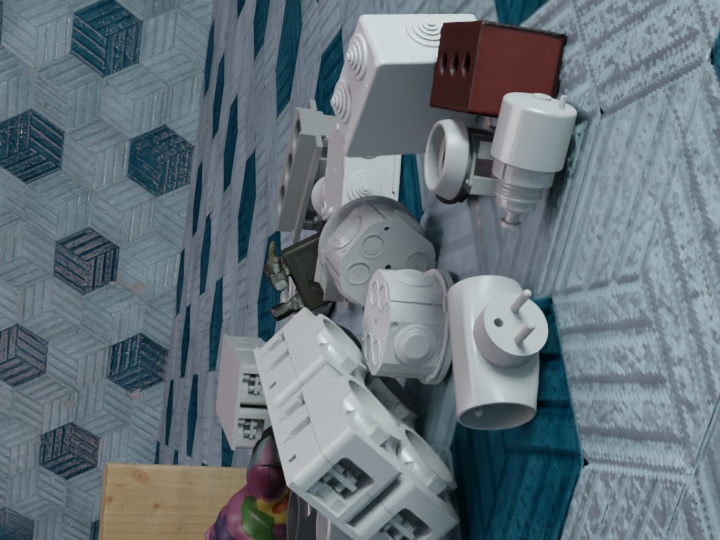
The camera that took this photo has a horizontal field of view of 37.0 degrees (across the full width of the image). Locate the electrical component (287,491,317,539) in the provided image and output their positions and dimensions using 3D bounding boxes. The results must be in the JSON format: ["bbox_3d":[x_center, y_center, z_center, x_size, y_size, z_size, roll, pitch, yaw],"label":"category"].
[{"bbox_3d":[-0.031,0.214,0.929,0.050,0.056,0.089,-128,45,-70],"label":"electrical component"}]

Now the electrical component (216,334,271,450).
[{"bbox_3d":[-0.140,0.153,1.373,0.186,0.060,0.105,-150,66,-75],"label":"electrical component"}]

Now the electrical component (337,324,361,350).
[{"bbox_3d":[-0.029,0.090,0.923,0.051,0.080,0.080,-133,50,-64],"label":"electrical component"}]

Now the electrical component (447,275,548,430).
[{"bbox_3d":[0.078,0.038,0.589,0.079,0.043,0.077,119,152,-58],"label":"electrical component"}]

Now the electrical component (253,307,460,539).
[{"bbox_3d":[-0.005,0.106,0.733,0.060,0.105,0.186,-44,23,7],"label":"electrical component"}]

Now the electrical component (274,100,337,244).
[{"bbox_3d":[-0.043,-0.096,1.075,0.078,0.063,0.121,-100,21,-47],"label":"electrical component"}]

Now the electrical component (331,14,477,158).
[{"bbox_3d":[0.034,-0.123,0.713,0.099,0.100,0.048,113,145,-51],"label":"electrical component"}]

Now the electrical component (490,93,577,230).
[{"bbox_3d":[0.090,-0.060,0.582,0.040,0.040,0.078,-115,33,-63],"label":"electrical component"}]

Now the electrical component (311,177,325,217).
[{"bbox_3d":[-0.018,-0.071,1.005,0.055,0.045,0.045,167,108,-75],"label":"electrical component"}]

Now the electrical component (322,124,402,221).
[{"bbox_3d":[0.000,-0.085,0.927,0.100,0.048,0.099,169,106,-76],"label":"electrical component"}]

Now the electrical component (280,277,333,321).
[{"bbox_3d":[-0.056,0.045,1.115,0.077,0.044,0.079,155,118,-74],"label":"electrical component"}]

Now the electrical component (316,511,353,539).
[{"bbox_3d":[-0.002,0.196,0.824,0.045,0.055,0.045,-175,90,-76],"label":"electrical component"}]

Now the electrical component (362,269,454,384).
[{"bbox_3d":[0.035,0.038,0.744,0.080,0.051,0.080,-175,90,-76],"label":"electrical component"}]

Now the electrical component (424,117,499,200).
[{"bbox_3d":[0.070,-0.064,0.632,0.066,0.055,0.048,-121,39,-67],"label":"electrical component"}]

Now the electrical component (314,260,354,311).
[{"bbox_3d":[0.000,0.000,0.869,0.081,0.064,0.042,-120,39,-66],"label":"electrical component"}]

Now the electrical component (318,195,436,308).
[{"bbox_3d":[0.013,-0.011,0.793,0.051,0.080,0.080,-128,45,-62],"label":"electrical component"}]
